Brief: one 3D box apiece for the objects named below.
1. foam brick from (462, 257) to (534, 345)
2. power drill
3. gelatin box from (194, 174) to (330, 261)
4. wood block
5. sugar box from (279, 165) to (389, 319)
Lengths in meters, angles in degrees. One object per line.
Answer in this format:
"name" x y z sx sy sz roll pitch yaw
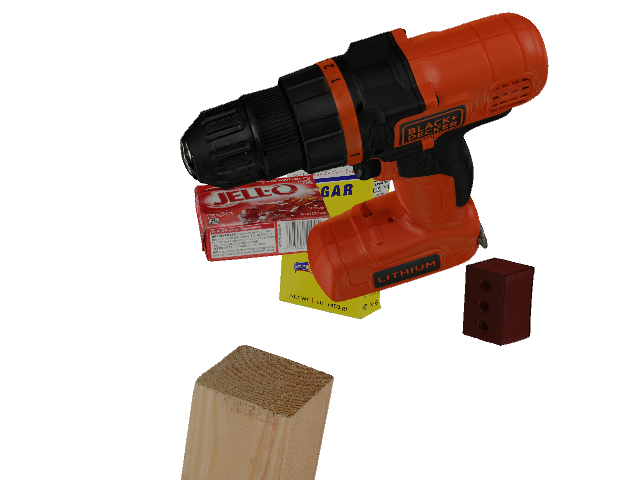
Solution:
"foam brick" 0.184 0.063 1.106 0.051 0.078 0.053 -13 20 -42
"power drill" 0.025 -0.034 0.577 0.184 0.057 0.187 -16 -26 -5
"gelatin box" -0.042 -0.017 0.752 0.089 0.030 0.073 -5 27 -8
"wood block" -0.062 0.207 0.906 0.090 0.206 0.090 17 22 18
"sugar box" 0.014 -0.023 0.988 0.093 0.176 0.048 10 17 29
